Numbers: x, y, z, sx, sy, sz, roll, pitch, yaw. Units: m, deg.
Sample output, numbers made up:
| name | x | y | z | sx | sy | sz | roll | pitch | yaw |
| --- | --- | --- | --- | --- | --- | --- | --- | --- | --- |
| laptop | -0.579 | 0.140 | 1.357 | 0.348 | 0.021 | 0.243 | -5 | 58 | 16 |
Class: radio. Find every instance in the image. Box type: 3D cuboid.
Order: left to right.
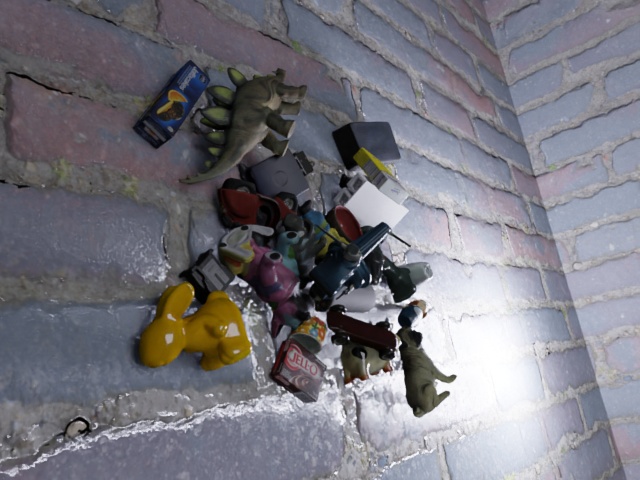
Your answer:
| name | x | y | z | sx | sy | sz | roll | pitch | yaw |
| --- | --- | --- | --- | --- | --- | --- | --- | --- | --- |
| radio | 0.144 | -0.278 | 1.591 | 0.229 | 0.073 | 0.131 | -18 | 87 | -51 |

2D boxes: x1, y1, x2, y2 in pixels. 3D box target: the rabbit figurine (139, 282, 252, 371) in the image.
| name | x | y | z | sx | sy | sz | roll | pitch | yaw |
| --- | --- | --- | --- | --- | --- | --- | --- | --- | --- |
| rabbit figurine | -0.219 | 0.152 | 0.901 | 0.173 | 0.122 | 0.162 | -13 | 89 | -33 |

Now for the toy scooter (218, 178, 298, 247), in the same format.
| name | x | y | z | sx | sy | sz | roll | pitch | yaw |
| --- | --- | --- | --- | --- | --- | --- | --- | --- | --- |
| toy scooter | -0.135 | -0.049 | 1.128 | 0.184 | 0.075 | 0.135 | 14 | 89 | -31 |

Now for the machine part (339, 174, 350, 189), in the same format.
| name | x | y | z | sx | sy | sz | roll | pitch | yaw |
| --- | --- | --- | --- | --- | --- | --- | --- | --- | --- |
| machine part | 0.111 | -0.144 | 1.491 | 0.139 | 0.039 | 0.084 | 15 | 27 | -39 |

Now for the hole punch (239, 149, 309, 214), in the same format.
| name | x | y | z | sx | sy | sz | roll | pitch | yaw |
| --- | --- | --- | --- | --- | --- | --- | --- | --- | --- |
| hole punch | -0.099 | -0.133 | 1.210 | 0.116 | 0.092 | 0.142 | -39 | 107 | -48 |

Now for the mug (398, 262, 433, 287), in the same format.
| name | x | y | z | sx | sy | sz | roll | pitch | yaw |
| --- | --- | --- | --- | --- | --- | --- | --- | --- | --- |
| mug | 0.269 | 0.100 | 1.521 | 0.109 | 0.107 | 0.080 | -7 | 79 | -50 |

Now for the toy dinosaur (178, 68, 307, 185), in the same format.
| name | x | y | z | sx | sy | sz | roll | pitch | yaw |
| --- | --- | --- | --- | --- | --- | --- | --- | --- | --- |
| toy dinosaur | -0.152 | -0.255 | 1.145 | 0.199 | 0.105 | 0.471 | 19 | 46 | -4 |

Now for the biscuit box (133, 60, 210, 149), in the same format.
| name | x | y | z | sx | sy | sz | roll | pitch | yaw |
| --- | --- | --- | --- | --- | --- | --- | --- | --- | --- |
| biscuit box | -0.290 | -0.273 | 1.068 | 0.062 | 0.059 | 0.203 | 44 | 43 | -28 |

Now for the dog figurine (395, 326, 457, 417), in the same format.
| name | x | y | z | sx | sy | sz | roll | pitch | yaw |
| --- | --- | --- | --- | --- | --- | --- | --- | --- | --- |
| dog figurine | 0.239 | 0.337 | 1.390 | 0.190 | 0.121 | 0.172 | 48 | 36 | -2 |

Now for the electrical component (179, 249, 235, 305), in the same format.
| name | x | y | z | sx | sy | sz | roll | pitch | yaw |
| --- | --- | --- | --- | --- | --- | --- | --- | --- | --- |
| electrical component | -0.199 | 0.085 | 1.008 | 0.119 | 0.048 | 0.075 | 55 | 40 | -13 |

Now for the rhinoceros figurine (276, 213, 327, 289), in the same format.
| name | x | y | z | sx | sy | sz | roll | pitch | yaw |
| --- | --- | --- | --- | --- | --- | --- | --- | --- | --- |
| rhinoceros figurine | -0.047 | 0.021 | 1.152 | 0.112 | 0.073 | 0.190 | -31 | 139 | -29 |

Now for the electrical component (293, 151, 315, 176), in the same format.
| name | x | y | z | sx | sy | sz | roll | pitch | yaw |
| --- | --- | --- | --- | --- | --- | --- | --- | --- | --- |
| electrical component | -0.047 | -0.193 | 1.354 | 0.063 | 0.021 | 0.094 | 60 | 38 | -8 |

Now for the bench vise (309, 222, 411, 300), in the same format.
| name | x | y | z | sx | sy | sz | roll | pitch | yaw |
| --- | --- | --- | --- | --- | --- | --- | --- | --- | --- |
| bench vise | 0.072 | 0.030 | 1.109 | 0.129 | 0.223 | 0.240 | 41 | 61 | 20 |

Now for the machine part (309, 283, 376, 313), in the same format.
| name | x | y | z | sx | sy | sz | roll | pitch | yaw |
| --- | --- | --- | --- | --- | --- | --- | --- | --- | --- |
| machine part | 0.056 | 0.134 | 1.270 | 0.243 | 0.079 | 0.079 | 10 | 65 | -49 |

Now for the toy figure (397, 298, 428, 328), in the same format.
| name | x | y | z | sx | sy | sz | roll | pitch | yaw |
| --- | --- | --- | --- | --- | --- | --- | --- | --- | --- |
| toy figure | 0.268 | 0.204 | 1.511 | 0.154 | 0.058 | 0.064 | -25 | 114 | -54 |

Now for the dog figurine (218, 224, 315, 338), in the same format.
| name | x | y | z | sx | sy | sz | roll | pitch | yaw |
| --- | --- | --- | --- | --- | --- | --- | --- | --- | --- |
| dog figurine | -0.105 | 0.090 | 1.085 | 0.108 | 0.192 | 0.219 | -58 | 152 | -50 |

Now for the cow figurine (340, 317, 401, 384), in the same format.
| name | x | y | z | sx | sy | sz | roll | pitch | yaw |
| --- | --- | --- | --- | --- | --- | --- | --- | --- | --- |
| cow figurine | 0.124 | 0.261 | 1.288 | 0.195 | 0.085 | 0.127 | -6 | 78 | -47 |

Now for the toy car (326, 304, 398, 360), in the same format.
| name | x | y | z | sx | sy | sz | roll | pitch | yaw |
| --- | --- | --- | --- | --- | --- | --- | --- | --- | --- |
| toy car | 0.091 | 0.208 | 1.196 | 0.202 | 0.053 | 0.089 | 21 | 46 | -29 |

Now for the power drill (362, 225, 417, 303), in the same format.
| name | x | y | z | sx | sy | sz | roll | pitch | yaw |
| --- | --- | --- | --- | --- | --- | --- | --- | --- | --- |
| power drill | 0.163 | 0.079 | 1.392 | 0.207 | 0.086 | 0.232 | 37 | 25 | -32 |

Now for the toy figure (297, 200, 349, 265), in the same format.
| name | x | y | z | sx | sy | sz | roll | pitch | yaw |
| --- | --- | --- | --- | --- | --- | --- | --- | --- | --- |
| toy figure | -0.006 | -0.003 | 1.263 | 0.180 | 0.082 | 0.089 | 56 | 50 | -21 |
